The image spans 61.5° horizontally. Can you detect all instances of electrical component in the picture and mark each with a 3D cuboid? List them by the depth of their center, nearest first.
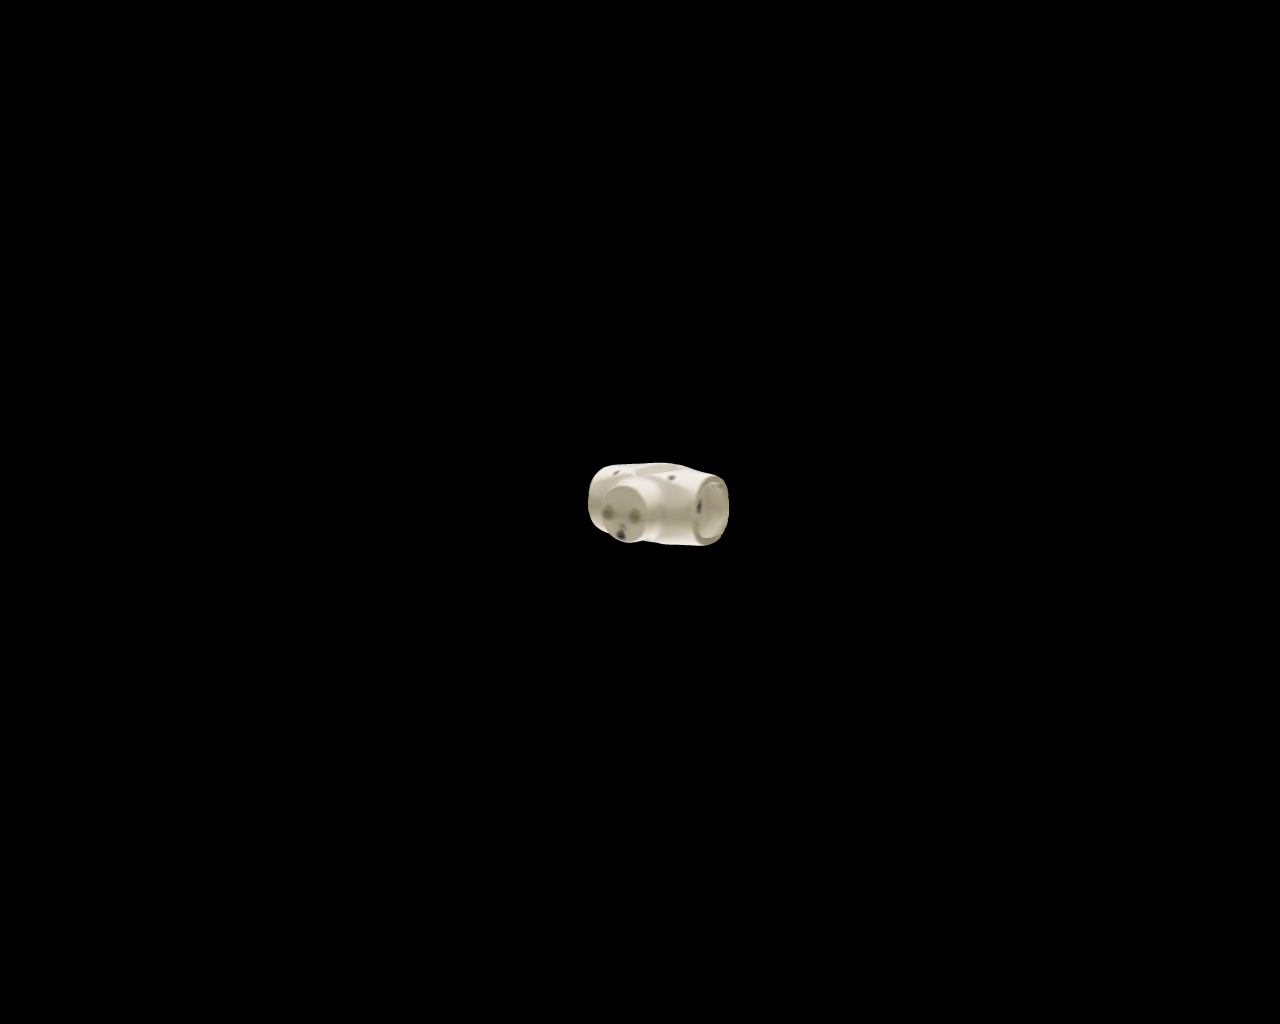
[{"bbox_3d":[0.001,-0.003,0.650,0.077,0.043,0.079,8,14,35],"label":"electrical component"}]
